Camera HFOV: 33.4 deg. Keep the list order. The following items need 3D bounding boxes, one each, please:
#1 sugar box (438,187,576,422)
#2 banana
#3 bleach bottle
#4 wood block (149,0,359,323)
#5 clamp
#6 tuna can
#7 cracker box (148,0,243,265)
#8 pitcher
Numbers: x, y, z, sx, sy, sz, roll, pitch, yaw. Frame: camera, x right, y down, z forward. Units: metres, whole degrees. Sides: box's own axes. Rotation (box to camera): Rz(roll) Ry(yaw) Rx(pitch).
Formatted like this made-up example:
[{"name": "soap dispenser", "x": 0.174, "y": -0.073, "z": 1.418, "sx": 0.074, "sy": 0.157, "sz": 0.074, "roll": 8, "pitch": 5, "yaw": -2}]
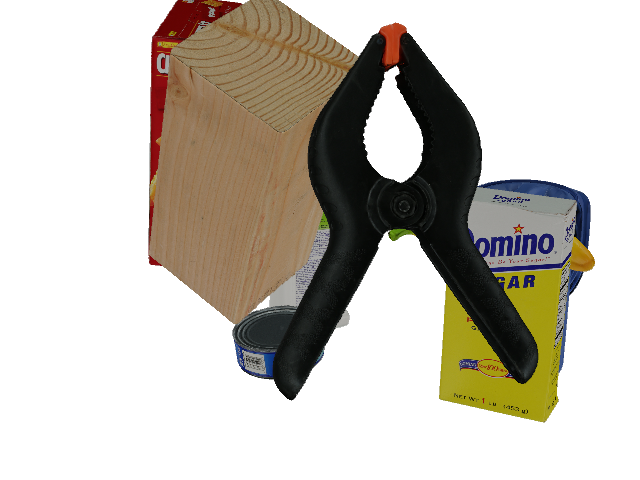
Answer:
[{"name": "sugar box", "x": 0.147, "y": 0.050, "z": 0.850, "sx": 0.093, "sy": 0.176, "sz": 0.048, "roll": 9, "pitch": 23, "yaw": 23}, {"name": "banana", "x": 0.170, "y": -0.005, "z": 1.040, "sx": 0.198, "sy": 0.037, "sz": 0.069, "roll": 7, "pitch": 47, "yaw": 19}, {"name": "bleach bottle", "x": -0.008, "y": -0.015, "z": 1.303, "sx": 0.102, "sy": 0.251, "sz": 0.068, "roll": -7, "pitch": 20, "yaw": -31}, {"name": "wood block", "x": -0.049, "y": -0.049, "z": 0.723, "sx": 0.091, "sy": 0.206, "sz": 0.090, "roll": 38, "pitch": 54, "yaw": 16}, {"name": "clamp", "x": 0.026, "y": -0.008, "z": 0.482, "sx": 0.120, "sy": 0.171, "sz": 0.039, "roll": -12, "pitch": -2, "yaw": -12}, {"name": "tuna can", "x": -0.039, "y": 0.097, "z": 1.016, "sx": 0.086, "sy": 0.034, "sz": 0.086, "roll": -6, "pitch": 24, "yaw": 2}, {"name": "cracker box", "x": -0.114, "y": -0.103, "z": 0.998, "sx": 0.072, "sy": 0.214, "sz": 0.164, "roll": 5, "pitch": 25, "yaw": -1}, {"name": "pitcher", "x": 0.260, "y": 0.050, "z": 1.338, "sx": 0.149, "sy": 0.243, "sz": 0.145, "roll": 1, "pitch": 22, "yaw": 14}]
